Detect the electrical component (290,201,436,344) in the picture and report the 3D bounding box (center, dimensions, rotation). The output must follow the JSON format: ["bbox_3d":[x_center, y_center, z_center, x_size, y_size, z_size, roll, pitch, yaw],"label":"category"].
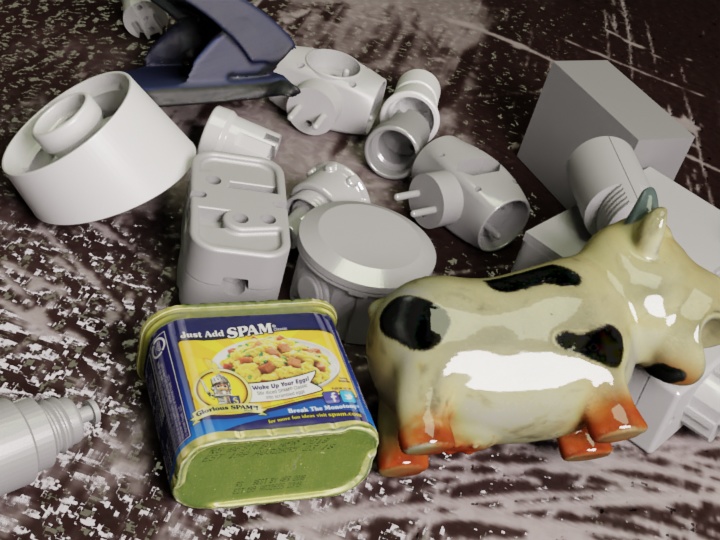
[{"bbox_3d":[0.000,0.000,0.623,0.080,0.051,0.080,11,37,-8],"label":"electrical component"}]

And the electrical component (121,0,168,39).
[{"bbox_3d":[-0.167,-0.207,0.837,0.040,0.040,0.046,5,44,-15],"label":"electrical component"}]

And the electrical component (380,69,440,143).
[{"bbox_3d":[0.041,-0.125,0.811,0.044,0.044,0.065,17,32,0],"label":"electrical component"}]

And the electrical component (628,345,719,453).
[{"bbox_3d":[0.192,0.071,0.607,0.076,0.047,0.083,36,41,28],"label":"electrical component"}]

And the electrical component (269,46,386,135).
[{"bbox_3d":[-0.029,-0.123,0.777,0.077,0.044,0.079,21,37,5],"label":"electrical component"}]

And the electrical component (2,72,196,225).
[{"bbox_3d":[-0.155,-0.068,0.627,0.099,0.064,0.099,-22,37,17],"label":"electrical component"}]

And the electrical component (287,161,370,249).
[{"bbox_3d":[-0.027,-0.035,0.665,0.048,0.048,0.062,31,46,19],"label":"electrical component"}]

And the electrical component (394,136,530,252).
[{"bbox_3d":[0.059,-0.049,0.715,0.079,0.043,0.077,-13,46,-34],"label":"electrical component"}]

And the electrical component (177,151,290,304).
[{"bbox_3d":[-0.073,-0.016,0.608,0.054,0.059,0.095,7,38,-13],"label":"electrical component"}]

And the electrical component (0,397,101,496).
[{"bbox_3d":[-0.152,0.075,0.474,0.078,0.040,0.040,-19,50,-39],"label":"electrical component"}]

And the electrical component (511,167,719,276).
[{"bbox_3d":[0.170,0.001,0.678,0.089,0.061,0.150,38,42,26],"label":"electrical component"}]

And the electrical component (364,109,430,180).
[{"bbox_3d":[0.028,-0.091,0.762,0.040,0.040,0.046,21,32,6],"label":"electrical component"}]

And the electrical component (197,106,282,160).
[{"bbox_3d":[-0.079,-0.081,0.708,0.046,0.040,0.040,21,36,-1],"label":"electrical component"}]

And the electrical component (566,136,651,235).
[{"bbox_3d":[0.151,-0.039,0.631,0.043,0.043,0.081,8,38,-11],"label":"electrical component"}]
